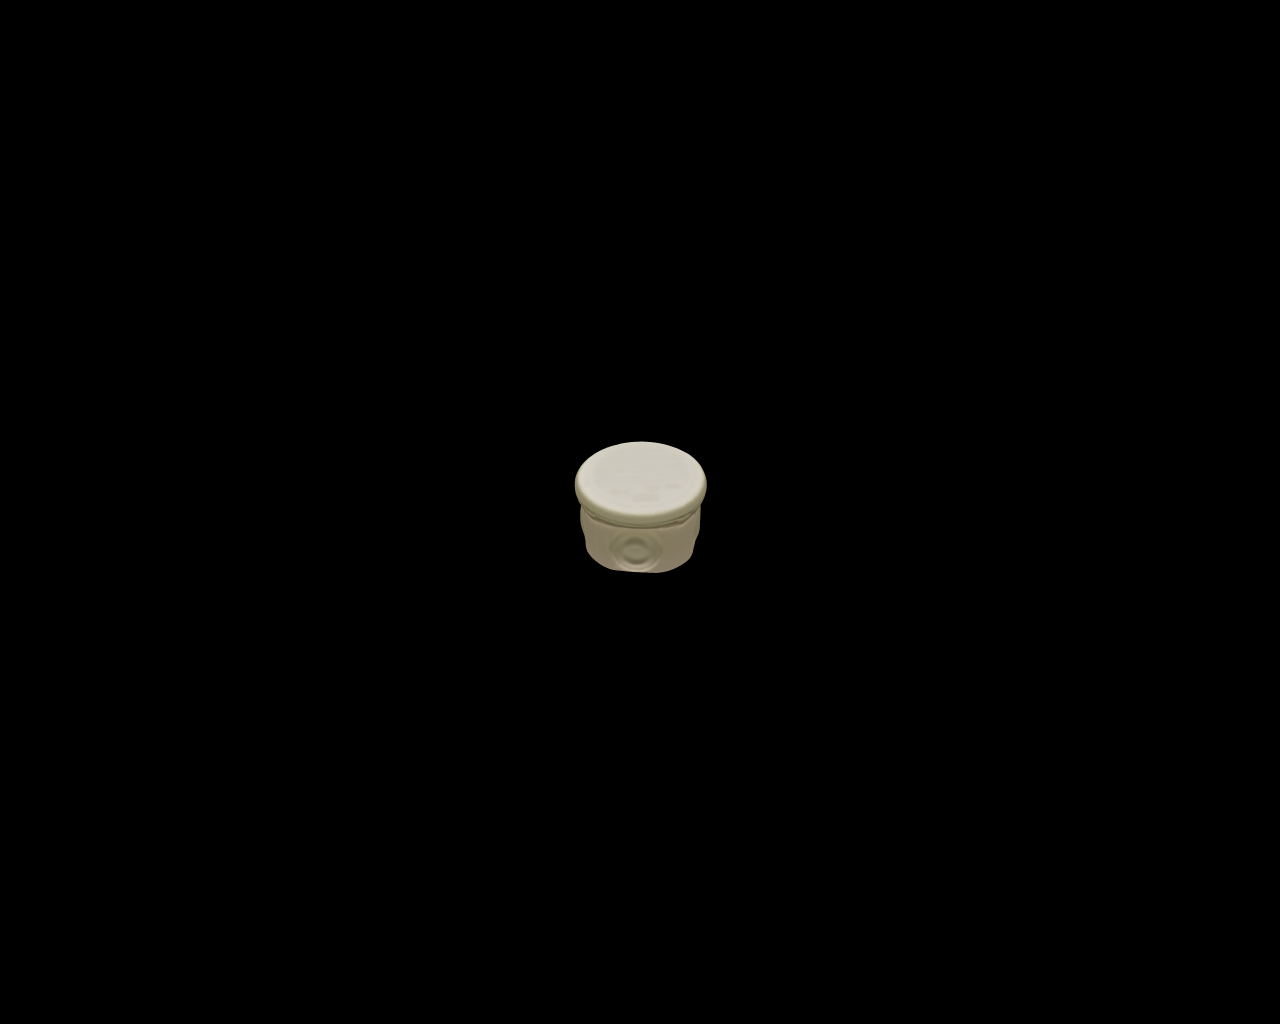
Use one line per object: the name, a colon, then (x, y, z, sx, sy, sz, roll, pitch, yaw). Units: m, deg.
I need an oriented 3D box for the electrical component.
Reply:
electrical component: (0.001, -0.003, 0.650, 0.080, 0.050, 0.080, 0, 37, 0)
